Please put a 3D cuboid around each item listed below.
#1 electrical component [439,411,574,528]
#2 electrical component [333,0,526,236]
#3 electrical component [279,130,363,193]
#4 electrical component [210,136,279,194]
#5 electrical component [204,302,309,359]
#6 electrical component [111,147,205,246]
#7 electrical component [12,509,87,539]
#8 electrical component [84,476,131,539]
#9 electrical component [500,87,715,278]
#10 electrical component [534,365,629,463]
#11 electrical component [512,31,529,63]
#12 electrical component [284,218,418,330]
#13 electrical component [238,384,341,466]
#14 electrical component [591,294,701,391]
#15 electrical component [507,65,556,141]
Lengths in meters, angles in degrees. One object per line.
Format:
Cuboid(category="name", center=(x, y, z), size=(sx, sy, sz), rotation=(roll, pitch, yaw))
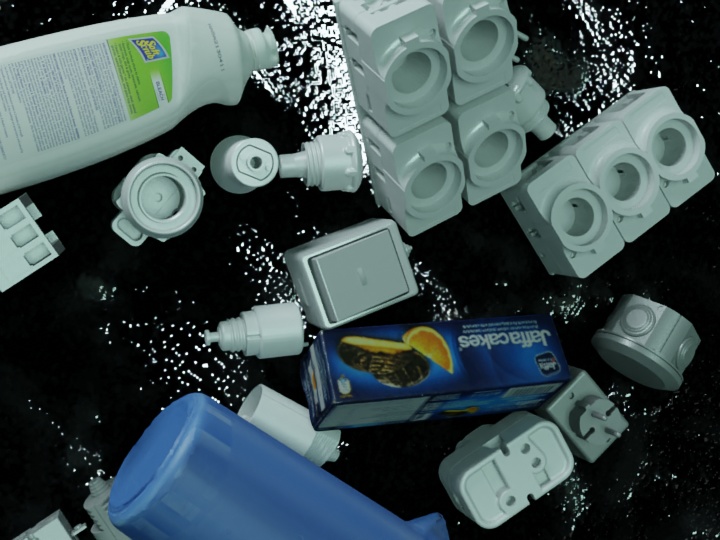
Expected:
Cuboid(category="electrical component", center=(0.115, 0.158, 0.870), size=(0.095, 0.059, 0.053), rotation=(-31, 103, -13))
Cuboid(category="electrical component", center=(0.057, -0.123, 0.781), size=(0.105, 0.060, 0.186), rotation=(-27, 136, -13))
Cuboid(category="electrical component", center=(-0.030, -0.081, 0.816), size=(0.062, 0.048, 0.048), rotation=(-5, 96, -11))
Cuboid(category="electrical component", center=(-0.083, -0.078, 0.788), size=(0.044, 0.065, 0.044), rotation=(-1, 95, -17))
Cuboid(category="electrical component", center=(-0.078, 0.047, 0.812), size=(0.078, 0.040, 0.040), rotation=(-5, 96, -17))
Cuboid(category="electrical component", center=(-0.144, -0.052, 0.775), size=(0.058, 0.057, 0.078), rotation=(42, 82, -16))
Cuboid(category="electrical component", center=(-0.222, 0.211, 0.778), size=(0.066, 0.048, 0.055), rotation=(-33, 95, -13))
Cuboid(category="electrical component", center=(-0.174, 0.187, 0.791), size=(0.043, 0.043, 0.081), rotation=(-33, 103, -12))
Cuboid(category="electrical component", center=(0.204, -0.072, 0.880), size=(0.150, 0.062, 0.089), rotation=(-36, 103, -12))
Cuboid(category="electrical component", center=(0.187, 0.120, 0.881), size=(0.047, 0.077, 0.065), rotation=(-44, 105, -10))
Cuboid(category="electrical component", center=(0.097, -0.189, 0.845), size=(0.077, 0.047, 0.065), rotation=(24, 87, -17))
Cuboid(category="electrical component", center=(0.000, 0.000, 0.822), size=(0.096, 0.061, 0.061), rotation=(-22, 100, -15))
Cuboid(category="electrical component", center=(-0.051, 0.125, 0.824), size=(0.081, 0.043, 0.043), rotation=(31, 85, -17))
Cuboid(category="electrical component", center=(0.237, 0.061, 0.892), size=(0.080, 0.080, 0.051), rotation=(37, 78, -16))
Cuboid(category="electrical component", center=(0.132, -0.130, 0.863), size=(0.062, 0.048, 0.048), rotation=(40, 82, -24))
